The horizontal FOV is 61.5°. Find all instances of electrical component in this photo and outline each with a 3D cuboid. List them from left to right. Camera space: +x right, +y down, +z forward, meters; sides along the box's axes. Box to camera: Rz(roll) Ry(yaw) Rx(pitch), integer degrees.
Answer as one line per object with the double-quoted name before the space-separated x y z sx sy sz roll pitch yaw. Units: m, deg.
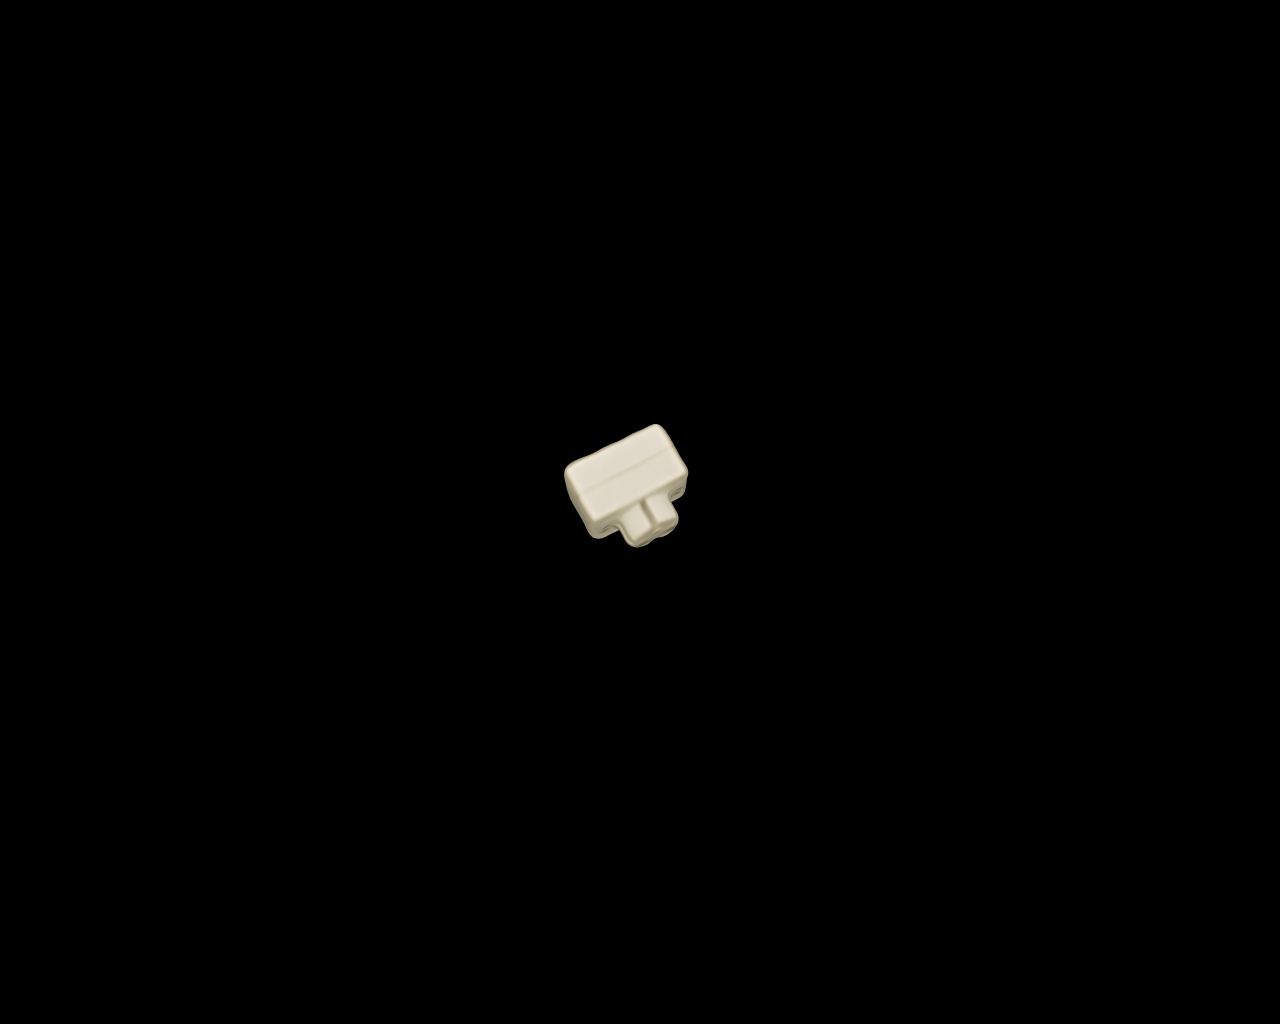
"electrical component" 0.001 -0.003 0.650 0.066 0.077 0.047 -27 -14 -7
